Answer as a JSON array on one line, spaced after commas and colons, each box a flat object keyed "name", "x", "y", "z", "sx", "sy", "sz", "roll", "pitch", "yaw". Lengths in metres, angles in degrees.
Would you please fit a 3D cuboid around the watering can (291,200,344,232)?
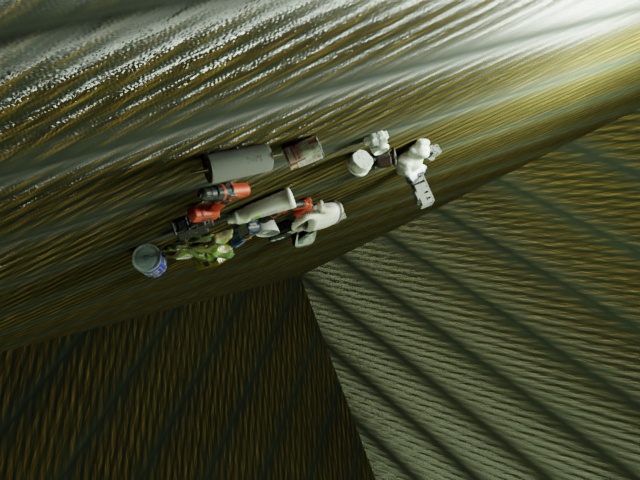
[{"name": "watering can", "x": 0.007, "y": -0.111, "z": 2.214, "sx": 0.226, "sy": 0.105, "sz": 0.342, "roll": -17, "pitch": -10, "yaw": -31}]

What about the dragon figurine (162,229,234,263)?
[{"name": "dragon figurine", "x": -0.475, "y": 0.023, "z": 1.891, "sx": 0.408, "sy": 0.123, "sz": 0.242, "roll": -13, "pitch": -11, "yaw": 22}]

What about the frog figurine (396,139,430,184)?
[{"name": "frog figurine", "x": 0.344, "y": -0.309, "z": 1.913, "sx": 0.138, "sy": 0.155, "sz": 0.125, "roll": -28, "pitch": 47, "yaw": -21}]
